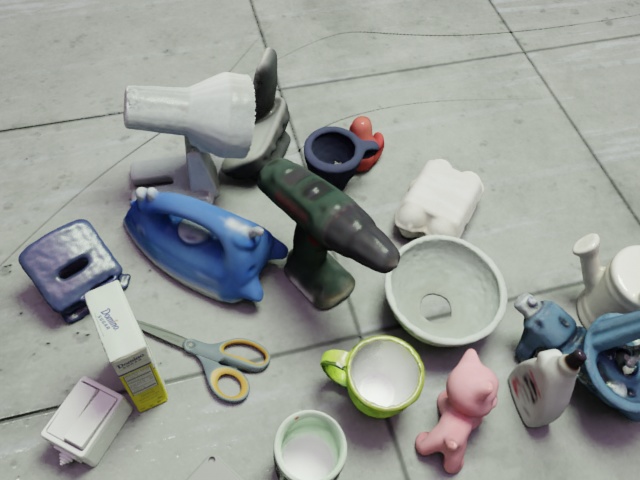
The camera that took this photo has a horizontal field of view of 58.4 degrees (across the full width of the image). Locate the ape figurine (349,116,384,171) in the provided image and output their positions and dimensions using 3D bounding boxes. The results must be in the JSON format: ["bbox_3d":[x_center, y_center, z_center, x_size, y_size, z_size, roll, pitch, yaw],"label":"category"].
[{"bbox_3d":[0.067,-0.164,0.933,0.077,0.092,0.076,11,58,4],"label":"ape figurine"}]

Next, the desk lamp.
[{"bbox_3d":[-0.191,-0.142,0.831,0.203,0.213,0.118,-9,58,-9],"label":"desk lamp"}]

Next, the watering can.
[{"bbox_3d":[0.420,0.055,0.756,0.172,0.194,0.101,11,58,4],"label":"watering can"}]

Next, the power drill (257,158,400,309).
[{"bbox_3d":[0.007,0.003,0.755,0.076,0.208,0.229,-37,66,-23],"label":"power drill"}]

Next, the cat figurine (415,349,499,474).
[{"bbox_3d":[0.174,0.203,0.692,0.067,0.118,0.128,26,60,13],"label":"cat figurine"}]

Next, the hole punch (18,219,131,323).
[{"bbox_3d":[-0.331,0.040,0.780,0.109,0.091,0.101,-37,66,-23],"label":"hole punch"}]

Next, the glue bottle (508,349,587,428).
[{"bbox_3d":[0.277,0.167,0.688,0.037,0.173,0.078,-11,59,-10],"label":"glue bottle"}]

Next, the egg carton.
[{"bbox_3d":[0.184,-0.057,0.886,0.107,0.069,0.150,26,60,13],"label":"egg carton"}]

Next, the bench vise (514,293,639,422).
[{"bbox_3d":[0.339,0.129,0.689,0.207,0.220,0.121,17,58,8],"label":"bench vise"}]

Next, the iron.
[{"bbox_3d":[-0.178,-0.016,0.795,0.258,0.141,0.119,21,59,10],"label":"iron"}]

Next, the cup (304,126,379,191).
[{"bbox_3d":[0.032,-0.118,0.900,0.118,0.095,0.091,-10,59,-10],"label":"cup"}]

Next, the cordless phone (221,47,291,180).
[{"bbox_3d":[-0.100,-0.191,0.885,0.094,0.185,0.147,11,58,4],"label":"cordless phone"}]

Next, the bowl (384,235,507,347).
[{"bbox_3d":[0.167,0.081,0.794,0.167,0.075,0.167,2,58,-2],"label":"bowl"}]
